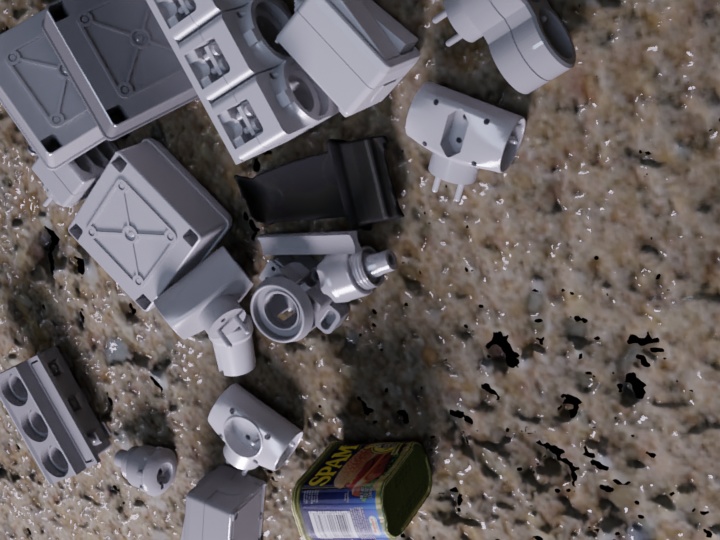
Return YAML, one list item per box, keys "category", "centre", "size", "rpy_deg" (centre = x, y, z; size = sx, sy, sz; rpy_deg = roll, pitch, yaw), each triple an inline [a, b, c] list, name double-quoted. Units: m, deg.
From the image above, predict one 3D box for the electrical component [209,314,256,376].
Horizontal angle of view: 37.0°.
- category: "electrical component"
  centre: [-0.113, 0.066, 0.960]
  size: [0.040, 0.040, 0.046]
  rpy_deg: [6, 117, 27]

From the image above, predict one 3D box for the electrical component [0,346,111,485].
- category: "electrical component"
  centre: [-0.308, 0.144, 1.081]
  size: [0.079, 0.063, 0.121]
  rpy_deg: [-24, 97, 33]

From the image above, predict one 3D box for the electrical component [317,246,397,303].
- category: "electrical component"
  centre: [0.000, 0.000, 0.869]
  size: [0.062, 0.043, 0.043]
  rpy_deg: [-18, 100, 31]

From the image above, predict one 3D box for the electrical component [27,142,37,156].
- category: "electrical component"
  centre: [-0.280, -0.133, 0.970]
  size: [0.040, 0.040, 0.078]
  rpy_deg: [46, 124, 5]

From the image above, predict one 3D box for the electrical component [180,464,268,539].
- category: "electrical component"
  centre: [-0.132, 0.244, 1.026]
  size: [0.061, 0.062, 0.096]
  rpy_deg: [17, 117, 22]

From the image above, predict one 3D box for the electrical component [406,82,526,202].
- category: "electrical component"
  centre: [0.073, -0.089, 0.794]
  size: [0.077, 0.043, 0.079]
  rpy_deg: [24, 120, 18]

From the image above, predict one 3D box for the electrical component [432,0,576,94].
- category: "electrical component"
  centre: [0.084, -0.183, 0.745]
  size: [0.074, 0.052, 0.138]
  rpy_deg: [-28, 94, 34]

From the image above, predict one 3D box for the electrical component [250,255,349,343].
- category: "electrical component"
  centre: [-0.055, 0.026, 0.901]
  size: [0.078, 0.057, 0.058]
  rpy_deg: [40, 123, 9]

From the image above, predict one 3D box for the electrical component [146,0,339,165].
- category: "electrical component"
  centre: [-0.085, -0.169, 0.820]
  size: [0.062, 0.089, 0.150]
  rpy_deg: [-25, 96, 33]

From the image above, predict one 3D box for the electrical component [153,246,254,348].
- category: "electrical component"
  centre: [-0.124, 0.032, 0.921]
  size: [0.077, 0.044, 0.079]
  rpy_deg: [-39, 65, -3]

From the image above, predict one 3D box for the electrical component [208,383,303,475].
- category: "electrical component"
  centre: [-0.102, 0.156, 0.986]
  size: [0.077, 0.044, 0.079]
  rpy_deg: [34, 122, 13]

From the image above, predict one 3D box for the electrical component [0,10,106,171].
- category: "electrical component"
  centre: [-0.243, -0.158, 0.896]
  size: [0.108, 0.109, 0.056]
  rpy_deg: [55, 164, -1]

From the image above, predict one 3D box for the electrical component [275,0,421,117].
- category: "electrical component"
  centre: [-0.010, -0.172, 0.795]
  size: [0.096, 0.062, 0.061]
  rpy_deg: [47, 123, 4]

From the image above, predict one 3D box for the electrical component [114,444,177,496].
- category: "electrical component"
  centre: [-0.216, 0.193, 1.063]
  size: [0.062, 0.048, 0.048]
  rpy_deg: [11, 114, 32]

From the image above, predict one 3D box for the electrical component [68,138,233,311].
- category: "electrical component"
  centre: [-0.185, -0.039, 0.946]
  size: [0.108, 0.056, 0.108]
  rpy_deg: [45, 123, 6]

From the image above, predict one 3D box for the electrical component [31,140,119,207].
- category: "electrical component"
  centre: [-0.259, -0.082, 0.963]
  size: [0.047, 0.066, 0.077]
  rpy_deg: [51, 124, 2]

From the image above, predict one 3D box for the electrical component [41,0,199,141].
- category: "electrical component"
  centre: [-0.178, -0.176, 0.853]
  size: [0.108, 0.109, 0.056]
  rpy_deg: [61, 162, -5]
